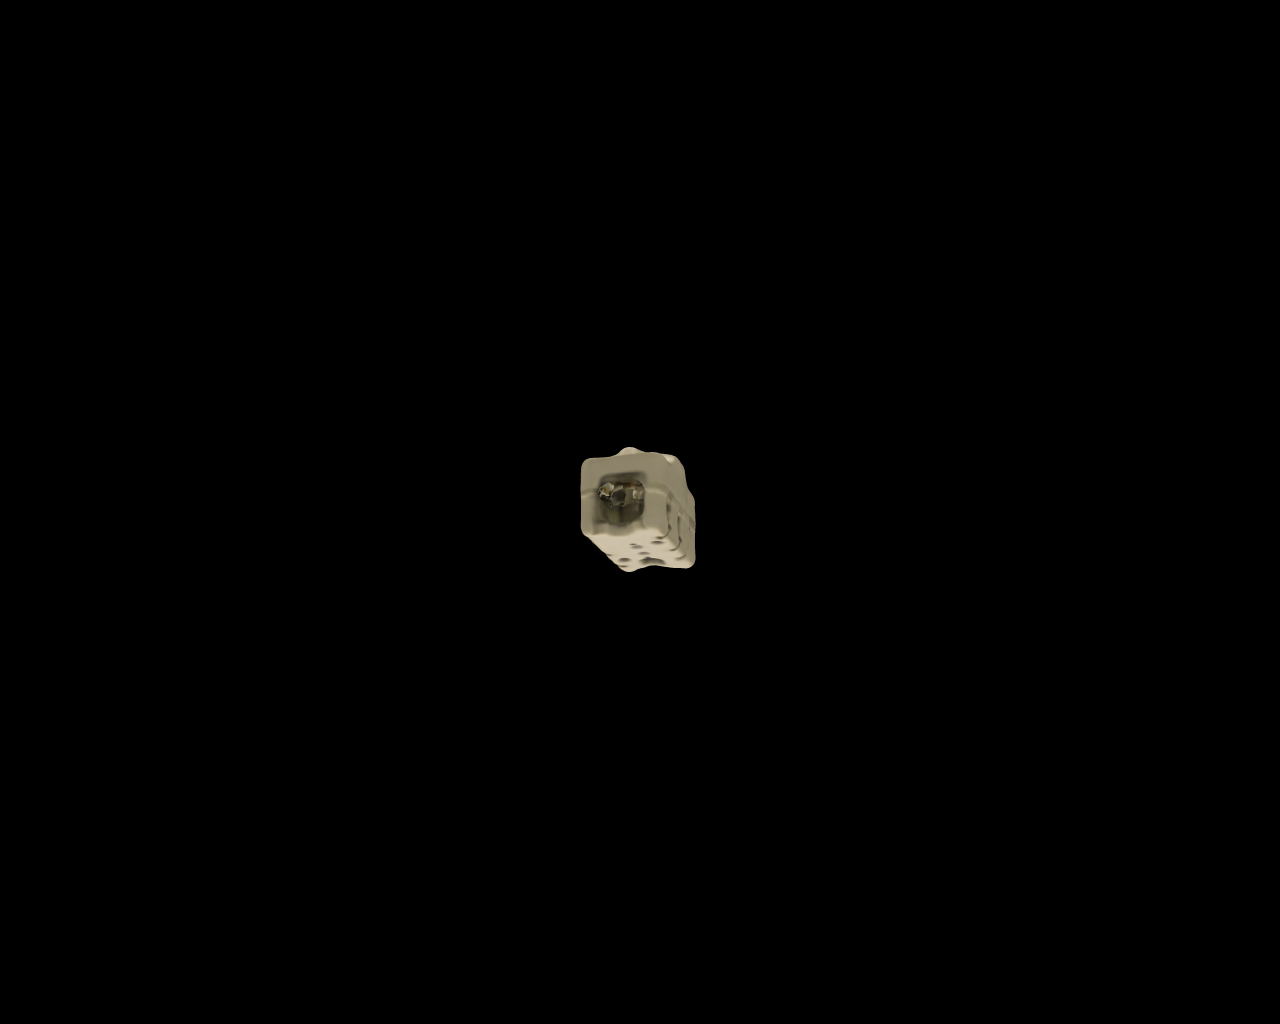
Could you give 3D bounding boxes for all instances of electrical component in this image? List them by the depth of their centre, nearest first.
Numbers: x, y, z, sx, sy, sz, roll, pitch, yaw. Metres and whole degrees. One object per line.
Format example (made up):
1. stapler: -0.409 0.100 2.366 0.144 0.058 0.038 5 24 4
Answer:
1. electrical component: 0.001 -0.003 0.650 0.050 0.056 0.089 -5 -19 15
